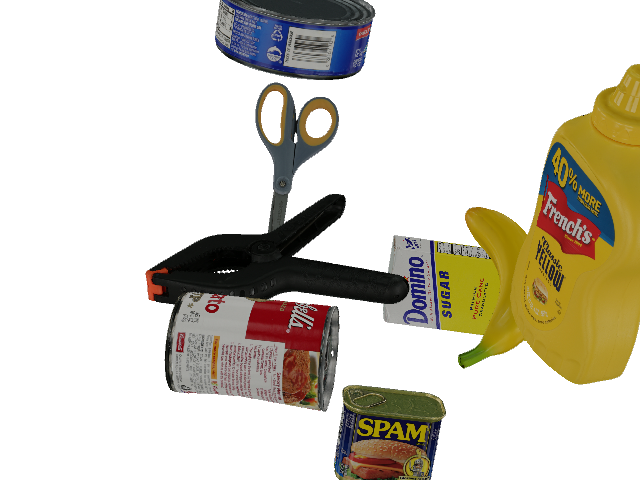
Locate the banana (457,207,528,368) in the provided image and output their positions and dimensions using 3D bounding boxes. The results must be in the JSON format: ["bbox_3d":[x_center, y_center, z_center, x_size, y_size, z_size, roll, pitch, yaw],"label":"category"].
[{"bbox_3d":[0.151,0.028,0.880,0.070,0.037,0.197,1,36,10],"label":"banana"}]

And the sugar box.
[{"bbox_3d":[0.161,0.054,1.169,0.176,0.093,0.048,6,22,0],"label":"sugar box"}]

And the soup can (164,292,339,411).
[{"bbox_3d":[-0.043,0.071,0.692,0.102,0.068,0.068,5,1,8],"label":"soup can"}]

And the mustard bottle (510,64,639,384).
[{"bbox_3d":[0.160,-0.014,0.612,0.058,0.192,0.096,-7,41,-15],"label":"mustard bottle"}]

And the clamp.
[{"bbox_3d":[-0.045,0.015,0.917,0.210,0.036,0.164,-7,31,-10],"label":"clamp"}]

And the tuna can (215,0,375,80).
[{"bbox_3d":[-0.015,-0.118,0.589,0.086,0.034,0.086,9,25,-4],"label":"tuna can"}]

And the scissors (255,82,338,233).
[{"bbox_3d":[-0.021,-0.066,1.100,0.096,0.202,0.016,-7,-9,-6],"label":"scissors"}]

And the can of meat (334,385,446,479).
[{"bbox_3d":[0.067,0.197,1.060,0.102,0.084,0.057,7,17,-4],"label":"can of meat"}]
